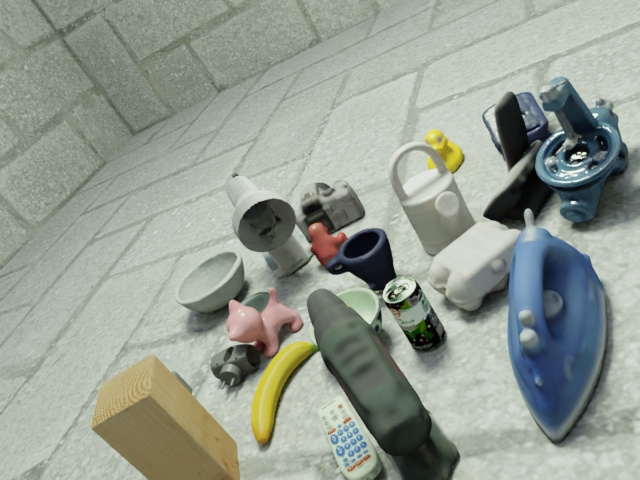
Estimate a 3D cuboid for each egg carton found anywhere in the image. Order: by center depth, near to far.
[{"bbox_3d":[0.239,0.036,0.853,0.150,0.069,0.107,-38,28,-9],"label":"egg carton"}]

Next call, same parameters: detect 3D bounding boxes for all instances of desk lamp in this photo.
[{"bbox_3d":[-0.108,-0.027,1.166,0.118,0.214,0.202,-36,27,-5],"label":"desk lamp"}]

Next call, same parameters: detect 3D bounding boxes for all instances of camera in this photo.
[{"bbox_3d":[0.011,-0.089,1.265,0.143,0.101,0.136,-26,28,13],"label":"camera"}]

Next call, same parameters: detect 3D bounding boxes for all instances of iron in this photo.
[{"bbox_3d":[0.260,0.085,0.672,0.118,0.142,0.258,-15,33,32],"label":"iron"}]

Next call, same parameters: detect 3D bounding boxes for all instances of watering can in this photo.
[{"bbox_3d":[0.186,-0.075,0.955,0.101,0.194,0.172,-43,29,-19],"label":"watering can"}]

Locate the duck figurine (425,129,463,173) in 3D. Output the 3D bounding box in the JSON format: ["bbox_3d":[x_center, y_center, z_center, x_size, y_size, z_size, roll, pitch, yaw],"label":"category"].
[{"bbox_3d":[0.250,-0.193,1.198,0.077,0.086,0.104,-18,31,27],"label":"duck figurine"}]

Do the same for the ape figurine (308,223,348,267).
[{"bbox_3d":[0.010,0.004,1.123,0.077,0.092,0.076,-16,32,30],"label":"ape figurine"}]

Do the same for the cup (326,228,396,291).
[{"bbox_3d":[0.078,0.047,0.978,0.117,0.095,0.091,-29,28,8],"label":"cup"}]

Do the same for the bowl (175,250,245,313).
[{"bbox_3d":[-0.224,0.101,1.233,0.167,0.075,0.167,-25,28,15],"label":"bowl"}]

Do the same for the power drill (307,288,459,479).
[{"bbox_3d":[0.070,0.176,0.652,0.075,0.209,0.229,-35,27,-3],"label":"power drill"}]

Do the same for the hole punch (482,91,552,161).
[{"bbox_3d":[0.379,-0.220,1.098,0.108,0.091,0.101,-25,28,15],"label":"hole punch"}]

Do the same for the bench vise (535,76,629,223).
[{"bbox_3d":[0.381,-0.164,0.863,0.121,0.220,0.207,-14,33,32],"label":"bench vise"}]

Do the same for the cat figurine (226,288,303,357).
[{"bbox_3d":[-0.109,0.140,0.999,0.128,0.118,0.067,-47,30,-25],"label":"cat figurine"}]

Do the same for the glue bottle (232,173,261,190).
[{"bbox_3d":[-0.155,-0.089,1.363,0.078,0.173,0.037,-29,28,9],"label":"glue bottle"}]

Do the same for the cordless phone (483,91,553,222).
[{"bbox_3d":[0.304,-0.134,0.935,0.093,0.185,0.148,2,43,48],"label":"cordless phone"}]
